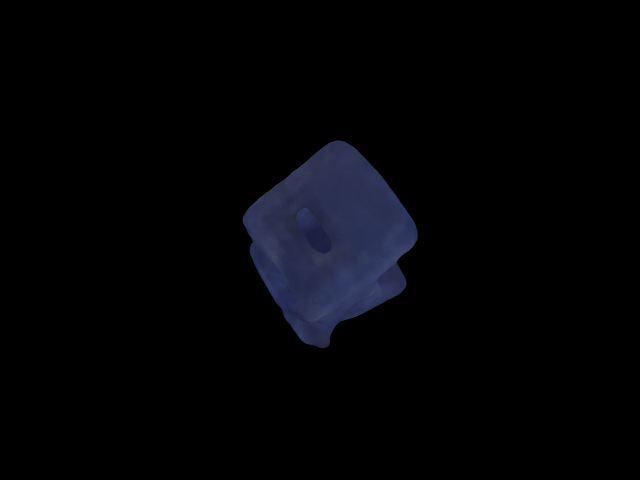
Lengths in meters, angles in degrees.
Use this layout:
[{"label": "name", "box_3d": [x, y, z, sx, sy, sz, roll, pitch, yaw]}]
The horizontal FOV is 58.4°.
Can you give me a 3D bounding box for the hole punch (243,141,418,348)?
[{"label": "hole punch", "box_3d": [0.004, 0.001, 0.400, 0.101, 0.091, 0.108, -26, 60, -16]}]
